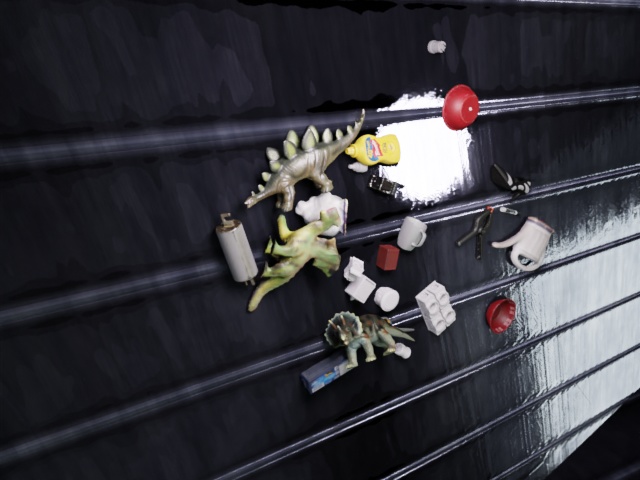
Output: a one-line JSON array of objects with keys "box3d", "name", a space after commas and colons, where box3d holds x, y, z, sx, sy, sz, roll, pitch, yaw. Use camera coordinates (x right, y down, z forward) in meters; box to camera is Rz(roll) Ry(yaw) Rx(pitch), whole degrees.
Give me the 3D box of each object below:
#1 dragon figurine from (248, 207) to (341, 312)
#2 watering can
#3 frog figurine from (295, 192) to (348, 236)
[{"box3d": [-0.052, 0.065, 1.546, 0.242, 0.403, 0.125, 14, 26, -18], "name": "dragon figurine"}, {"box3d": [0.857, 0.003, 2.147, 0.344, 0.224, 0.105, 26, 0, -36], "name": "watering can"}, {"box3d": [0.005, -0.080, 1.594, 0.159, 0.135, 0.125, 5, 27, 4], "name": "frog figurine"}]
